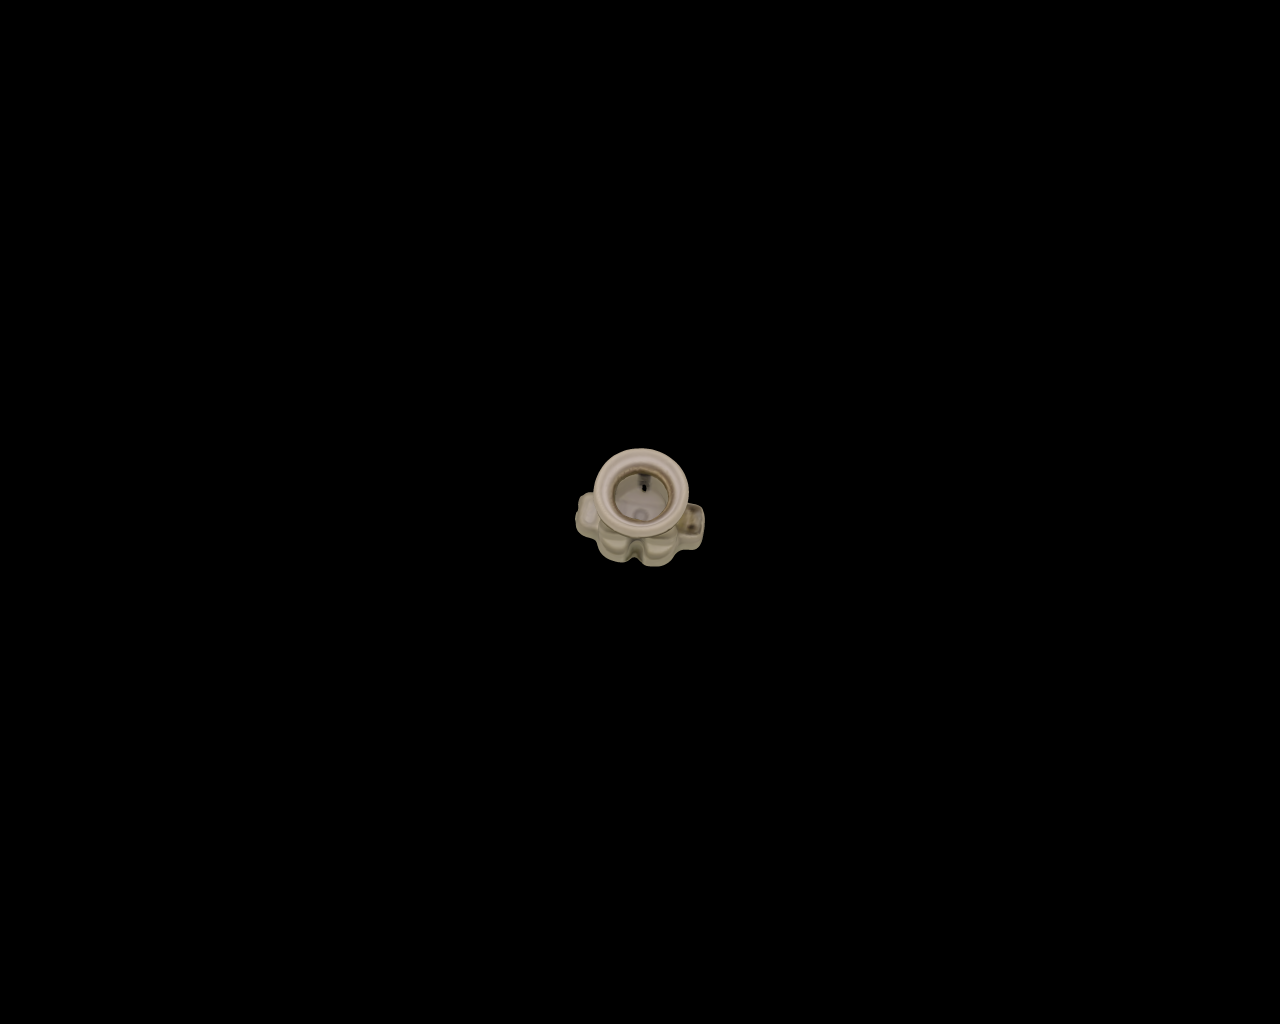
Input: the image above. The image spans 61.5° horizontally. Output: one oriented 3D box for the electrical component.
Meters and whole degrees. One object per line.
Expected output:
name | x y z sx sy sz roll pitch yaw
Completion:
electrical component | 0.001 -0.003 0.650 0.078 0.058 0.057 8 -23 3
